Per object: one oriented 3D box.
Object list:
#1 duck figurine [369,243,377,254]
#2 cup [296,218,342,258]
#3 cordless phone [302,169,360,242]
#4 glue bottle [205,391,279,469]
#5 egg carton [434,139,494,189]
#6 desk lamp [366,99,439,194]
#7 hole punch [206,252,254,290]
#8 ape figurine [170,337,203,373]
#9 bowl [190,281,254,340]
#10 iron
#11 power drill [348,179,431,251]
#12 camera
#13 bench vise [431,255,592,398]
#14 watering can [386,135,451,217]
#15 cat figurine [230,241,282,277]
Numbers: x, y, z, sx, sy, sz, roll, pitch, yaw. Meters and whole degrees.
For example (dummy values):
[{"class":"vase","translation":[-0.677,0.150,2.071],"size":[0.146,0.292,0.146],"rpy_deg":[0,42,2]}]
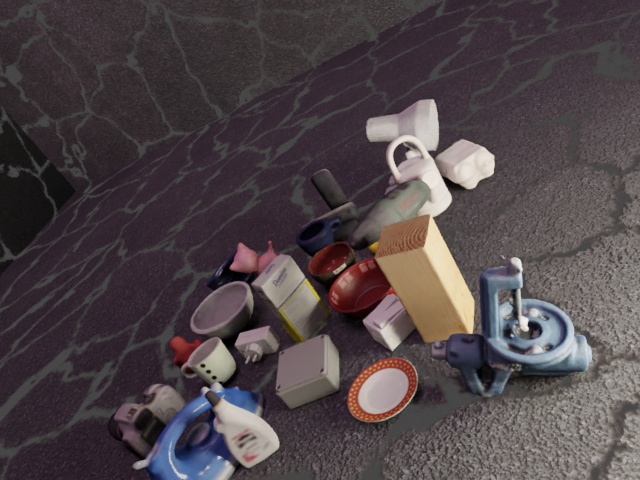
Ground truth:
[{"class":"duck figurine","translation":[0.144,-0.018,1.287],"size":[0.104,0.086,0.077],"rpy_deg":[-14,33,32]},{"class":"cup","translation":[0.013,0.005,1.377],"size":[0.117,0.095,0.091],"rpy_deg":[-31,28,4]},{"class":"cordless phone","translation":[0.006,-0.082,1.426],"size":[0.147,0.185,0.094],"rpy_deg":[-29,28,8]},{"class":"glue bottle","translation":[-0.142,0.311,0.965],"size":[0.078,0.173,0.037],"rpy_deg":[-35,28,-3]},{"class":"egg carton","translation":[0.339,-0.181,1.360],"size":[0.107,0.069,0.150],"rpy_deg":[-35,28,-4]},{"class":"desk lamp","translation":[0.216,-0.225,1.403],"size":[0.202,0.214,0.118],"rpy_deg":[-15,33,30]},{"class":"hole punch","translation":[-0.250,0.090,1.518],"size":[0.100,0.091,0.109],"rpy_deg":[1,43,47]},{"class":"ape figurine","translation":[-0.307,0.256,1.312],"size":[0.078,0.092,0.076],"rpy_deg":[-34,28,-1]},{"class":"bowl","translation":[-0.219,0.181,1.359],"size":[0.167,0.075,0.167],"rpy_deg":[-25,29,15]},{"class":"iron","translation":[-0.211,0.343,1.021],"size":[0.118,0.142,0.259],"rpy_deg":[-2,41,45]},{"class":"power drill","translation":[0.161,0.000,1.108],"size":[0.075,0.209,0.230],"rpy_deg":[-1,41,45]},{"class":"camera","translation":[-0.376,0.369,1.193],"size":[0.136,0.101,0.143],"rpy_deg":[-8,36,38]},{"class":"bench vise","translation":[0.248,0.130,0.799],"size":[0.207,0.220,0.121],"rpy_deg":[-27,29,11]},{"class":"watering can","translation":[0.221,-0.150,1.299],"size":[0.101,0.194,0.172],"rpy_deg":[-45,30,-21]},{"class":"cat figurine","translation":[-0.162,0.051,1.461],"size":[0.128,0.118,0.067],"rpy_deg":[-31,28,5]}]
